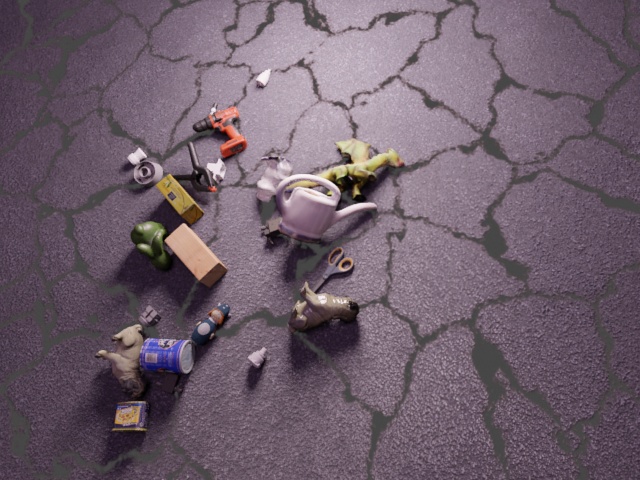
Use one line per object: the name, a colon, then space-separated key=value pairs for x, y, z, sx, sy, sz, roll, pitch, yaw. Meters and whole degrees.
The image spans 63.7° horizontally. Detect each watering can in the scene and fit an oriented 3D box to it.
watering can: x=0.005 y=-0.085 z=1.695 sx=0.346 sy=0.222 sz=0.106 roll=19 pitch=17 yaw=-22

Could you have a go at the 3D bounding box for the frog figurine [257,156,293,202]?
frog figurine: x=-0.159 y=-0.211 z=1.814 sx=0.137 sy=0.159 sz=0.123 roll=8 pitch=5 yaw=41

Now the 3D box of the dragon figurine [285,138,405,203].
dragon figurine: x=0.087 y=-0.257 z=1.795 sx=0.410 sy=0.249 sz=0.119 roll=1 pitch=-40 yaw=9
